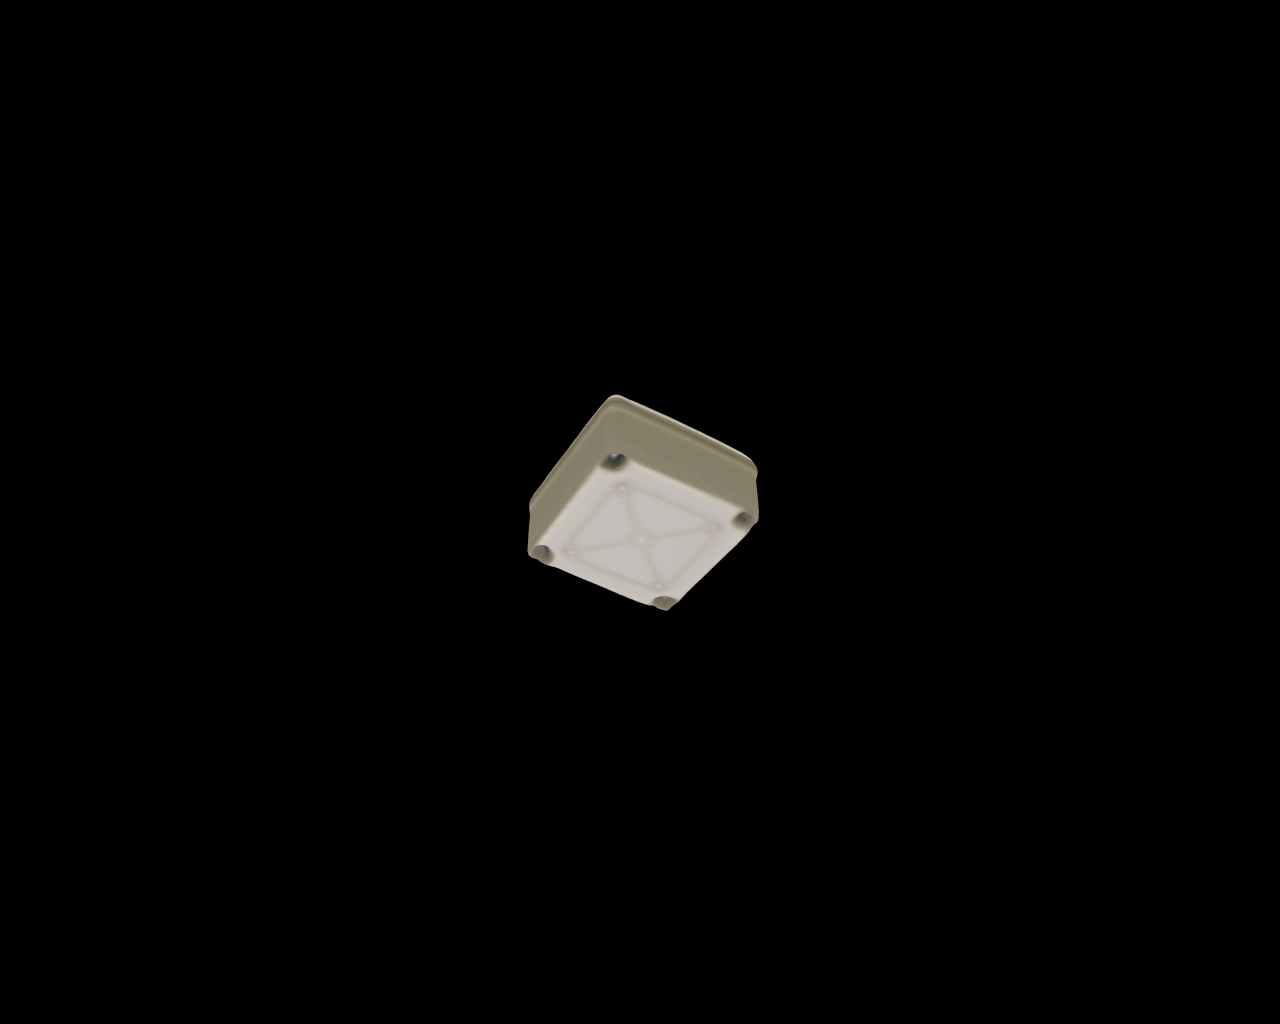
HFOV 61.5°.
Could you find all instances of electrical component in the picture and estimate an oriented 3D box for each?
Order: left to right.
[{"bbox_3d":[0.001,-0.003,0.650,0.109,0.056,0.108,24,-50,-22],"label":"electrical component"}]
